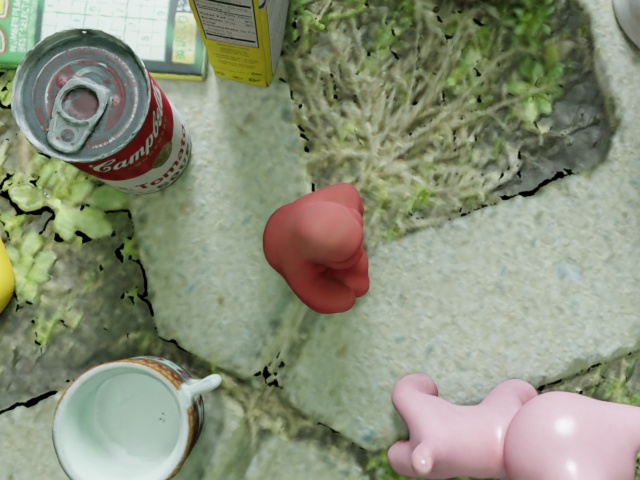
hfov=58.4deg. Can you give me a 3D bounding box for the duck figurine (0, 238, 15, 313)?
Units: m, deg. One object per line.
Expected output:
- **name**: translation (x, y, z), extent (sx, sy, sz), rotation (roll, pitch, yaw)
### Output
- **duck figurine**: translation (-0.241, 0.010, 0.327), extent (0.104, 0.086, 0.077), rotation (40, 86, 2)

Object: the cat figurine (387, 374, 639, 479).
- **cat figurine**: translation (0.106, 0.114, 0.310), extent (0.128, 0.117, 0.067), rotation (-1, 85, -1)

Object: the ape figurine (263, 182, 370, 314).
- **ape figurine**: translation (0.003, 0.001, 0.330), extent (0.076, 0.092, 0.078), rotation (26, 85, 1)

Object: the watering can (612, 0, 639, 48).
- **watering can**: translation (0.247, -0.169, 0.299), extent (0.101, 0.194, 0.173), rotation (26, 85, 2)
